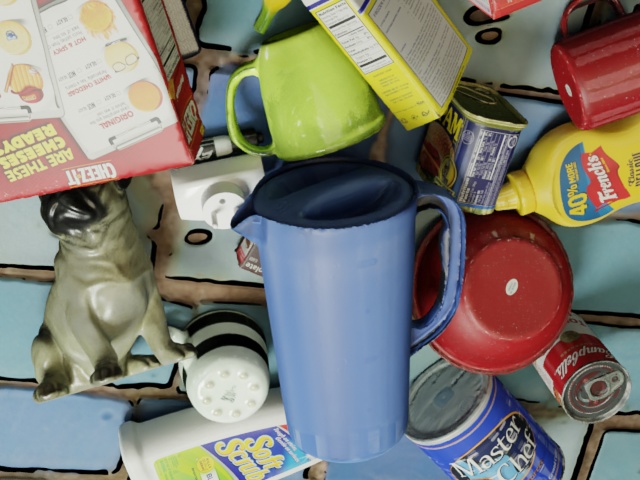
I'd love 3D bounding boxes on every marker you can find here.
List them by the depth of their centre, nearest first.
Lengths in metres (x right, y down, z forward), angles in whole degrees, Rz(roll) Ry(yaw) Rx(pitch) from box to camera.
[{"bbox_3d":[-0.107,-0.075,0.904,0.121,0.020,0.020,-12,117,-7],"label":"marker"}]

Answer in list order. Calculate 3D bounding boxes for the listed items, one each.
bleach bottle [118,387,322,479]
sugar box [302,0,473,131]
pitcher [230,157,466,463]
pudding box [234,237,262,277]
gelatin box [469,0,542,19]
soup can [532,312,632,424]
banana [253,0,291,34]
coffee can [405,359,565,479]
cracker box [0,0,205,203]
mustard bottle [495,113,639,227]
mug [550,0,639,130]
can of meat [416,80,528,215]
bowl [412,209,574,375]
[{"bbox_3d":[-0.056,0.183,1.015,0.250,0.068,0.102,-19,118,-5],"label":"bleach bottle"},{"bbox_3d":[0.046,-0.182,0.845,0.048,0.093,0.176,-20,123,43],"label":"sugar box"},{"bbox_3d":[0.028,0.060,0.891,0.144,0.149,0.243,-37,132,-45],"label":"pitcher"},{"bbox_3d":[-0.006,0.001,0.950,0.113,0.039,0.090,24,108,-22],"label":"pudding box"},{"bbox_3d":[0.155,-0.213,0.854,0.073,0.089,0.030,-21,118,-2],"label":"gelatin box"},{"bbox_3d":[0.245,0.119,1.023,0.068,0.102,0.068,-5,116,-10],"label":"soup can"},{"bbox_3d":[-0.068,-0.253,0.818,0.069,0.037,0.197,-32,117,3],"label":"banana"},{"bbox_3d":[0.159,0.193,1.040,0.103,0.103,0.140,-39,117,8],"label":"coffee can"},{"bbox_3d":[-0.193,-0.146,0.768,0.164,0.072,0.213,-10,120,11],"label":"cracker box"},{"bbox_3d":[0.246,-0.064,0.962,0.191,0.058,0.096,-17,120,-3],"label":"mustard bottle"},{"bbox_3d":[0.244,-0.155,0.909,0.081,0.093,0.117,-20,87,3],"label":"mug"},{"bbox_3d":[0.125,-0.080,0.905,0.057,0.102,0.084,8,115,-16],"label":"can of meat"},{"bbox_3d":[0.165,0.044,0.963,0.162,0.055,0.162,0,89,-11],"label":"bowl"}]
